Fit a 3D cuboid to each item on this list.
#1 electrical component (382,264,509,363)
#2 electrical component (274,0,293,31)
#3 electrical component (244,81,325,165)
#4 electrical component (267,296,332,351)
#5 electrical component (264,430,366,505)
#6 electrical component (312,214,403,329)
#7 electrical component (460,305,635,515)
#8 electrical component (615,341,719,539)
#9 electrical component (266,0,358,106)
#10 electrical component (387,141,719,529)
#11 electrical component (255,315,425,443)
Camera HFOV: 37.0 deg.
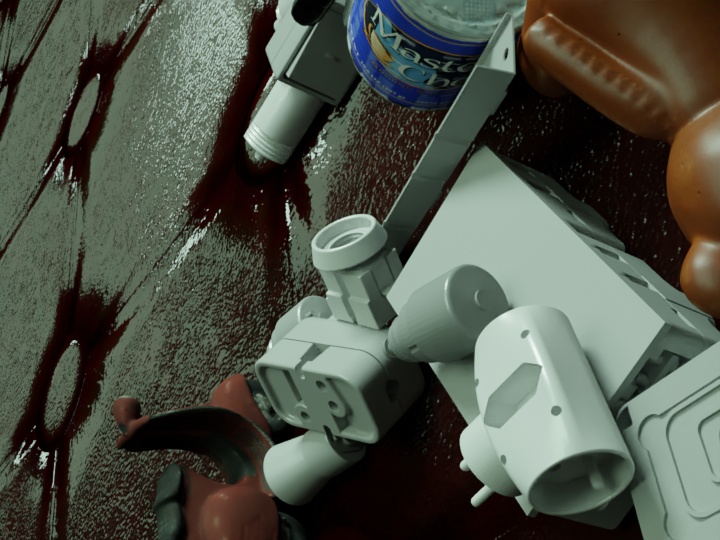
[{"bbox_3d":[0.038,0.027,0.530,0.078,0.040,0.040,-33,46,47],"label":"electrical component"},{"bbox_3d":[-0.054,-0.231,0.960,0.062,0.043,0.043,-30,48,50],"label":"electrical component"},{"bbox_3d":[-0.066,-0.126,0.917,0.081,0.043,0.043,-55,33,25],"label":"electrical component"},{"bbox_3d":[-0.044,0.050,0.779,0.078,0.040,0.040,-40,42,42],"label":"electrical component"},{"bbox_3d":[-0.027,0.122,0.708,0.065,0.044,0.044,-39,42,35],"label":"electrical component"},{"bbox_3d":[0.000,0.000,0.657,0.048,0.055,0.066,-39,30,-28],"label":"electrical component"},{"bbox_3d":[0.069,0.068,0.451,0.079,0.043,0.077,-51,35,31],"label":"electrical component"},{"bbox_3d":[0.162,0.067,0.408,0.113,0.057,0.078,-44,38,38],"label":"electrical component"},{"bbox_3d":[-0.024,-0.189,0.865,0.096,0.062,0.061,-54,33,26],"label":"electrical component"},{"bbox_3d":[0.094,0.027,0.542,0.105,0.060,0.186,-59,31,18],"label":"electrical component"},{"bbox_3d":[-0.010,0.064,0.673,0.095,0.053,0.059,5,37,44],"label":"electrical component"}]
